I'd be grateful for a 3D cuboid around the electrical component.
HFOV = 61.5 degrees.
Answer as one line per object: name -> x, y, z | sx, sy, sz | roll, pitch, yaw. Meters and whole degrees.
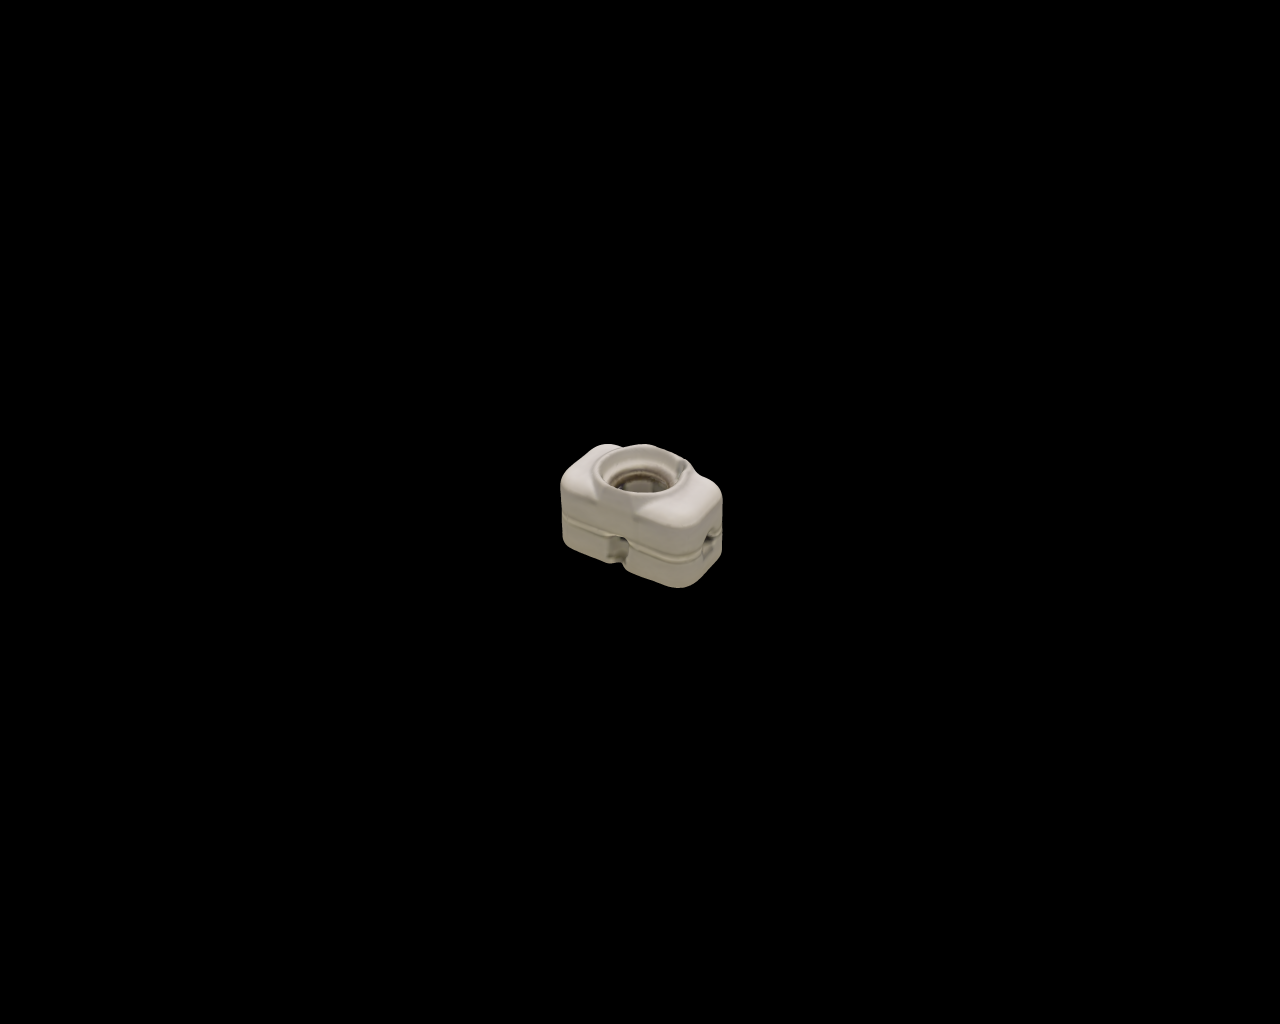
electrical component -> 0.001, -0.003, 0.650 | 0.095, 0.059, 0.054 | 21, 41, 26
